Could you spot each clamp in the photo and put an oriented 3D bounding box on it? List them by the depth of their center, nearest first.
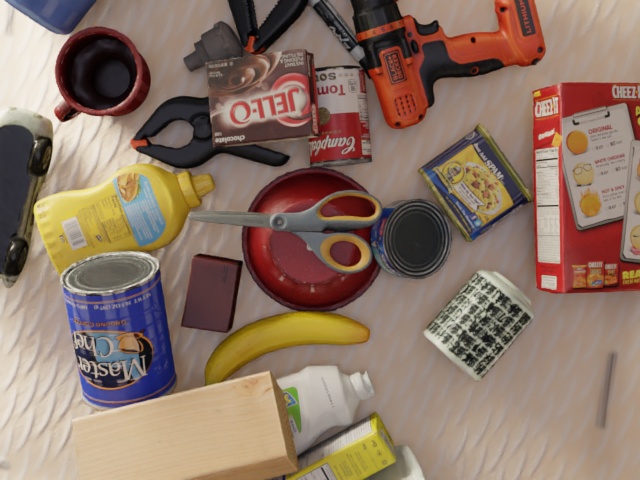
[{"bbox_3d":[-0.039,-0.302,1.146,0.165,0.036,0.210,9,94,17],"label":"clamp"},{"bbox_3d":[-0.118,-0.115,1.165,0.171,0.039,0.120,-22,86,6],"label":"clamp"}]

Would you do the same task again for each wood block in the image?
[{"bbox_3d":[-0.135,0.209,1.084,0.206,0.090,0.091,-14,67,2],"label":"wood block"}]

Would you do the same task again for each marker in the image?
[{"bbox_3d":[0.027,-0.224,1.164,0.020,0.020,0.121,-39,90,3],"label":"marker"}]

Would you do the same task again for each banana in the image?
[{"bbox_3d":[-0.046,0.115,1.165,0.198,0.037,0.069,-23,76,-1],"label":"banana"}]

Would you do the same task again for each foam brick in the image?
[{"bbox_3d":[-0.117,0.058,1.163,0.053,0.051,0.078,10,93,1],"label":"foam brick"}]

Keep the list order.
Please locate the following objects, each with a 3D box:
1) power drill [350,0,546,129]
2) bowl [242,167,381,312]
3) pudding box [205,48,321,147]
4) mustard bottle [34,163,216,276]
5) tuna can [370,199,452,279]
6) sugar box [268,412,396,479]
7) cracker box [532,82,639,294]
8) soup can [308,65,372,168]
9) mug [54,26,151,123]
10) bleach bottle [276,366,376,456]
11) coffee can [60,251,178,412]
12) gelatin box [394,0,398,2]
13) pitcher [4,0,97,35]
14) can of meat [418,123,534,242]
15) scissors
[{"bbox_3d":[0.131,-0.228,1.126,0.187,0.057,0.184,-17,102,0],"label":"power drill"},{"bbox_3d":[-0.008,0.001,1.155,0.162,0.055,0.162,0,92,3],"label":"bowl"},{"bbox_3d":[-0.059,-0.146,1.112,0.114,0.039,0.090,-5,90,18],"label":"pudding box"},{"bbox_3d":[-0.205,-0.030,1.160,0.191,0.058,0.096,-21,92,3],"label":"mustard bottle"},{"bbox_3d":[0.097,-0.001,1.144,0.086,0.034,0.086,0,91,-27],"label":"tuna can"},{"bbox_3d":[-0.005,0.252,1.145,0.176,0.093,0.048,-32,91,4],"label":"sugar box"},{"bbox_3d":[0.308,-0.054,1.114,0.164,0.072,0.214,-2,91,-17],"label":"cracker box"},{"bbox_3d":[0.019,-0.131,1.143,0.068,0.068,0.102,-5,91,2],"label":"soup can"},{"bbox_3d":[-0.237,-0.168,1.145,0.117,0.081,0.093,-44,90,3],"label":"mug"},{"bbox_3d":[-0.057,0.209,1.159,0.251,0.068,0.102,-22,81,1],"label":"bleach bottle"},{"bbox_3d":[-0.210,0.096,1.121,0.103,0.103,0.140,-4,113,2],"label":"coffee can"},{"bbox_3d":[0.057,-0.308,1.154,0.073,0.030,0.089,10,92,2],"label":"gelatin box"},{"bbox_3d":[-0.237,-0.336,1.112,0.145,0.149,0.243,36,96,-6],"label":"pitcher"},{"bbox_3d":[0.166,-0.059,1.145,0.084,0.057,0.102,-35,91,5],"label":"can of meat"},{"bbox_3d":[-0.031,-0.001,1.119,0.202,0.016,0.096,-11,91,3],"label":"scissors"}]
